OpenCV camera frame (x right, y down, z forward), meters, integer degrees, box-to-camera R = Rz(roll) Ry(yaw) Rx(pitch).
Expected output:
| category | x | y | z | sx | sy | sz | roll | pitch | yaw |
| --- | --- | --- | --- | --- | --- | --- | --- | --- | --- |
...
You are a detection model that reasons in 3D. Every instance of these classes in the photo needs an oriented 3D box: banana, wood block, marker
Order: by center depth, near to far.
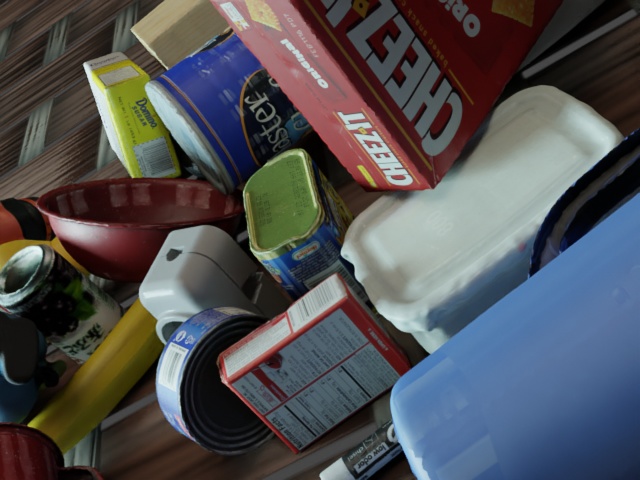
| category | x | y | z | sx | sy | sz | roll | pitch | yaw |
| --- | --- | --- | --- | --- | --- | --- | --- | --- | --- |
| marker | 0.052 | 0.098 | 0.581 | 0.121 | 0.020 | 0.020 | -39 | 33 | 2 |
| banana | -0.151 | 0.089 | 0.757 | 0.037 | 0.069 | 0.198 | 38 | 89 | 18 |
| wood block | -0.048 | -0.206 | 0.911 | 0.206 | 0.090 | 0.090 | -40 | 27 | -2 |

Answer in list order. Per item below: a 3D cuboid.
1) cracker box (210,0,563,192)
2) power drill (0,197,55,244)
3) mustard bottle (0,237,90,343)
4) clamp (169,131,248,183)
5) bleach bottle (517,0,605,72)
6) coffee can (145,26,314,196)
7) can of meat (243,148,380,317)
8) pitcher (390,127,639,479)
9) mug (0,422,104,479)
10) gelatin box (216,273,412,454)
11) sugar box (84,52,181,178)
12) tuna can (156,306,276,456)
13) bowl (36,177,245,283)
| category | x | y | z | sx | sy | sz | roll | pitch | yaw |
| --- | --- | --- | --- | --- | --- | --- | --- | --- | --- |
| cracker box | 0.059 | -0.160 | 0.637 | 0.072 | 0.164 | 0.213 | 2 | 50 | 52 |
| power drill | -0.318 | 0.026 | 0.961 | 0.188 | 0.057 | 0.184 | -36 | -4 | 24 |
| mustard bottle | -0.254 | 0.055 | 0.866 | 0.191 | 0.096 | 0.058 | -38 | 41 | 2 |
| clamp | -0.060 | -0.093 | 0.905 | 0.172 | 0.039 | 0.120 | 17 | 55 | 45 |
| bleach bottle | 0.157 | -0.179 | 0.769 | 0.251 | 0.068 | 0.103 | -33 | 37 | 5 |
| coffee can | -0.045 | -0.115 | 0.807 | 0.140 | 0.102 | 0.103 | -37 | 32 | -9 |
| can of meat | -0.005 | 0.001 | 0.694 | 0.057 | 0.084 | 0.102 | -30 | 35 | 11 |
| pitcher | 0.151 | 0.035 | 0.463 | 0.243 | 0.145 | 0.149 | -36 | -1 | 11 |
| mug | -0.193 | 0.176 | 0.684 | 0.117 | 0.093 | 0.081 | -8 | 35 | -17 |
| gelatin box | -0.003 | 0.072 | 0.618 | 0.089 | 0.073 | 0.030 | -36 | 32 | 8 |
| sugar box | -0.170 | -0.112 | 0.958 | 0.048 | 0.093 | 0.176 | -19 | 22 | -9 |
| tuna can | -0.055 | 0.084 | 0.644 | 0.034 | 0.086 | 0.086 | 14 | 60 | 52 |
| bowl | -0.132 | -0.006 | 0.814 | 0.162 | 0.055 | 0.162 | 2 | 15 | -1 |
